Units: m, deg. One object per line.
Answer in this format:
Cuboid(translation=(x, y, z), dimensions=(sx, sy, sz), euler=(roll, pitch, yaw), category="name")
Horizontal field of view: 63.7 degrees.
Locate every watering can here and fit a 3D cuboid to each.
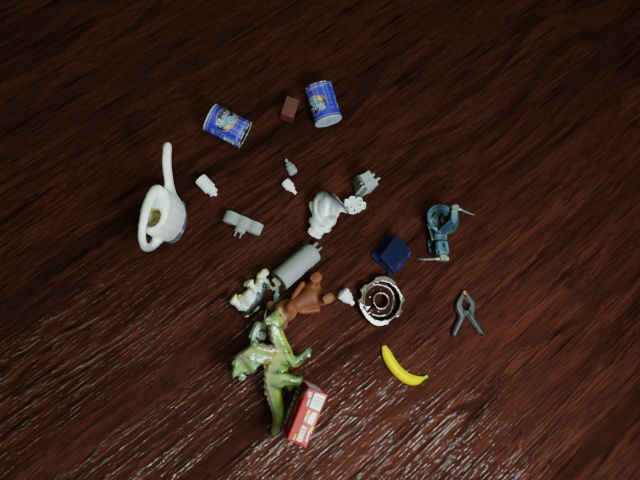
Cuboid(translation=(-0.503, -0.125, 1.677), dimensions=(0.104, 0.222, 0.351), euler=(11, 78, 9), category="watering can")

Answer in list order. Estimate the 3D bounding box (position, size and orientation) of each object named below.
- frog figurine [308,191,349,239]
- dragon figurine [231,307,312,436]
Cuboid(translation=(0.006, -0.091, 1.817), dimensions=(0.160, 0.120, 0.139), euler=(-43, 58, -5), category="frog figurine")
Cuboid(translation=(-0.172, 0.420, 1.660), dimensions=(0.242, 0.122, 0.411), euler=(20, 87, -18), category="dragon figurine")
